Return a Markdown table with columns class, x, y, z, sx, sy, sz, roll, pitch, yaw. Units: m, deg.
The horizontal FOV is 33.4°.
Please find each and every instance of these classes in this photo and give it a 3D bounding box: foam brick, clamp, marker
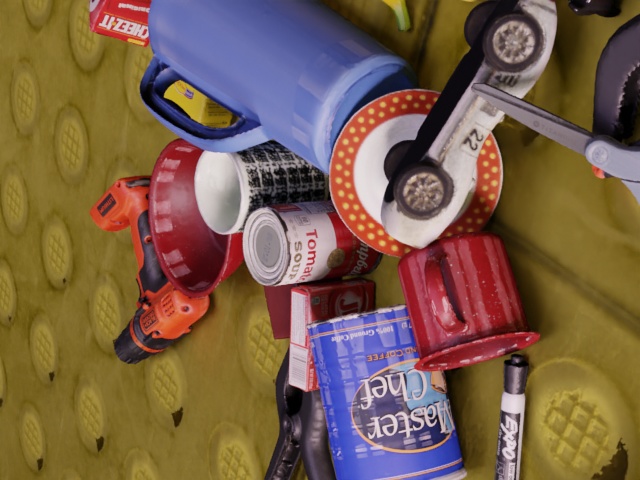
| class | x | y | z | sx | sy | sz | roll | pitch | yaw |
| --- | --- | --- | --- | --- | --- | --- | --- | --- | --- |
| foam brick | -0.014 | 0.048 | 0.965 | 0.051 | 0.052 | 0.078 | -21 | 78 | 52 |
| clamp | 0.218 | -0.125 | 0.635 | 0.165 | 0.036 | 0.210 | 55 | 137 | 20 |
| marker | 0.143 | 0.144 | 0.798 | 0.020 | 0.020 | 0.121 | 17 | 108 | 51 |
| clamp | -0.010 | 0.179 | 0.990 | 0.120 | 0.039 | 0.171 | 20 | 111 | 49 |

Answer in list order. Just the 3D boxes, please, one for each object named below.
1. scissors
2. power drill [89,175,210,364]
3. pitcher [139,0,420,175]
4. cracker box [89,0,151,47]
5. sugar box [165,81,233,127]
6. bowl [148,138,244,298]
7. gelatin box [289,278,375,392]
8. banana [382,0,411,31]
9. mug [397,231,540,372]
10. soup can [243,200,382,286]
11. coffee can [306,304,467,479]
| class | x | y | z | sx | sy | sz | roll | pitch | yaw |
| --- | --- | --- | --- | --- | --- | --- | --- | --- | --- |
| scissors | 0.189 | -0.062 | 0.647 | 0.202 | 0.016 | 0.096 | 44 | 133 | 12 |
| power drill | -0.203 | 0.035 | 1.213 | 0.185 | 0.057 | 0.188 | -36 | 69 | 45 |
| pitcher | -0.038 | -0.142 | 0.899 | 0.243 | 0.144 | 0.149 | 40 | 125 | 39 |
| cracker box | -0.169 | -0.327 | 1.061 | 0.214 | 0.072 | 0.164 | -49 | 39 | 44 |
| sugar box | -0.109 | -0.196 | 1.058 | 0.093 | 0.048 | 0.176 | 45 | 130 | 40 |
| bowl | -0.113 | -0.024 | 1.082 | 0.162 | 0.055 | 0.162 | 12 | 104 | 52 |
| gelatin box | 0.011 | 0.080 | 0.919 | 0.030 | 0.073 | 0.089 | 15 | 107 | 51 |
| banana | -0.005 | -0.237 | 0.867 | 0.198 | 0.037 | 0.070 | 32 | 125 | 23 |
| mug | 0.099 | 0.042 | 0.767 | 0.093 | 0.117 | 0.081 | -20 | 72 | 22 |
| soup can | -0.006 | 0.001 | 0.905 | 0.069 | 0.102 | 0.068 | 10 | 103 | 52 |
| coffee can | 0.052 | 0.126 | 0.846 | 0.103 | 0.102 | 0.140 | -19 | 80 | 53 |
